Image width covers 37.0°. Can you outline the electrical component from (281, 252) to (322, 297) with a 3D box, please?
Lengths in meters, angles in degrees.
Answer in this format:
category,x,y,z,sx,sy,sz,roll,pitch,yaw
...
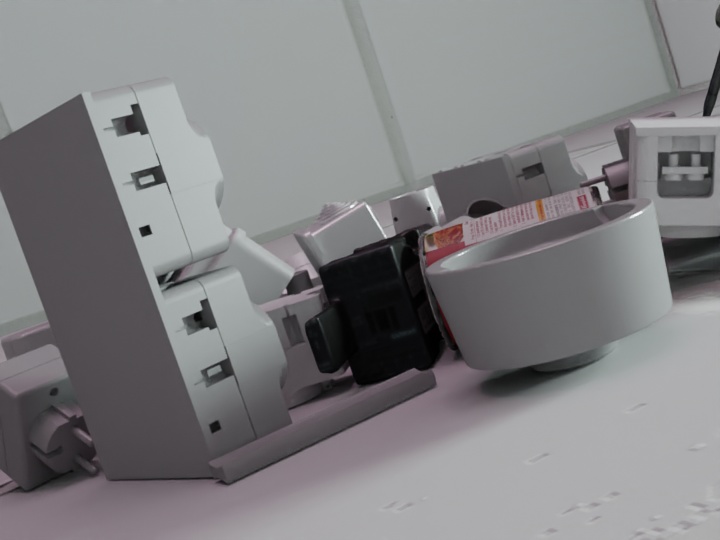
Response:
category,x,y,z,sx,sy,sz,roll,pitch,yaw
electrical component,-0.032,0.026,0.829,0.138,0.052,0.073,-16,38,-14

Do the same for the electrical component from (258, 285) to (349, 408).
category,x,y,z,sx,sy,sz,roll,pitch,yaw
electrical component,-0.053,0.050,0.625,0.089,0.055,0.050,-17,5,11

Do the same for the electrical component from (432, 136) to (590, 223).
category,x,y,z,sx,sy,sz,roll,pitch,yaw
electrical component,0.125,-0.052,0.879,0.062,0.089,0.150,-20,6,-16

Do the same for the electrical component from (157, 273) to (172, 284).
category,x,y,z,sx,sy,sz,roll,pitch,yaw
electrical component,-0.166,-0.001,0.741,0.089,0.062,0.150,-61,4,-35

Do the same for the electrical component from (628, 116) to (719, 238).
category,x,y,z,sx,sy,sz,roll,pitch,yaw
electrical component,0.216,-0.059,0.642,0.105,0.060,0.186,1,10,13

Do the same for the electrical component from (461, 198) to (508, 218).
category,x,y,z,sx,sy,sz,roll,pitch,yaw
electrical component,0.080,-0.010,0.781,0.043,0.043,0.081,-22,-24,-37

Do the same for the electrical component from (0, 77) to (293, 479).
category,x,y,z,sx,sy,sz,roll,pitch,yaw
electrical component,-0.110,0.008,0.549,0.060,0.186,0.105,-24,7,-43

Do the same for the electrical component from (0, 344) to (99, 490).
category,x,y,z,sx,sy,sz,roll,pitch,yaw
electrical component,-0.173,0.091,0.615,0.077,0.065,0.047,24,33,37

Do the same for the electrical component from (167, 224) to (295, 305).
category,x,y,z,sx,sy,sz,roll,pitch,yaw
electrical component,-0.101,0.029,0.696,0.113,0.057,0.078,-58,14,-10

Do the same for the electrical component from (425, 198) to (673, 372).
category,x,y,z,sx,sy,sz,roll,pitch,yaw
electrical component,0.091,0.012,0.497,0.108,0.060,0.108,-18,5,2

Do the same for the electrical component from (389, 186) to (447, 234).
category,x,y,z,sx,sy,sz,roll,pitch,yaw
electrical component,0.076,-0.040,0.992,0.079,0.077,0.043,-17,5,19

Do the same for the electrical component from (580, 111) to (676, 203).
category,x,y,z,sx,sy,sz,roll,pitch,yaw
electrical component,0.199,-0.064,0.781,0.076,0.083,0.047,-18,5,7

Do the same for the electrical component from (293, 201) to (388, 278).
category,x,y,z,sx,sy,sz,roll,pitch,yaw
electrical component,0.000,0.000,0.737,0.048,0.099,0.100,-32,7,-5

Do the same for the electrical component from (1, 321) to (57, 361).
category,x,y,z,sx,sy,sz,roll,pitch,yaw
electrical component,-0.181,0.072,0.687,0.047,0.083,0.076,-23,7,-38

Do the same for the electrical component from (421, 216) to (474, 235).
category,x,y,z,sx,sy,sz,roll,pitch,yaw
electrical component,0.063,0.002,0.676,0.078,0.058,0.057,22,28,26

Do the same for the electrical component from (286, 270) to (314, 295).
category,x,y,z,sx,sy,sz,roll,pitch,yaw
electrical component,-0.034,0.031,0.715,0.048,0.062,0.048,-18,5,2
